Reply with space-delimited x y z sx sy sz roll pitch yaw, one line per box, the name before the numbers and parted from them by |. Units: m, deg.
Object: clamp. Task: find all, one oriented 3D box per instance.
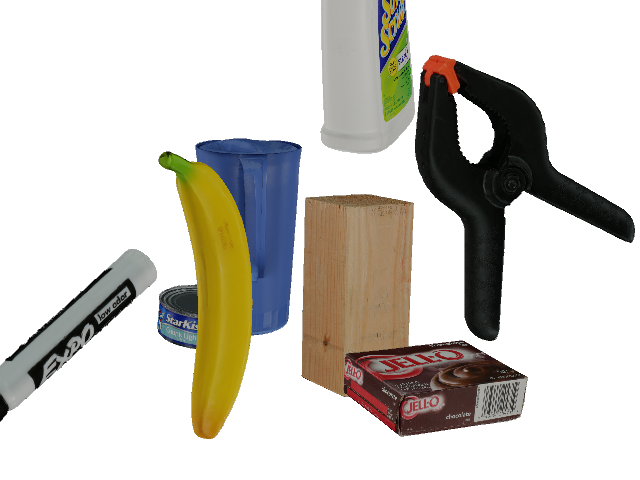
clamp | 0.100 -0.026 0.628 0.120 0.171 0.039 -44 18 -9

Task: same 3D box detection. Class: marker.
marker | -0.114 0.045 0.449 0.020 0.020 0.121 0 34 41

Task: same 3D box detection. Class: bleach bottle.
bleach bottle | 0.035 -0.208 0.909 0.068 0.251 0.102 10 34 25

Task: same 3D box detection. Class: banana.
banana | -0.074 0.031 0.710 0.037 0.198 0.069 6 20 40

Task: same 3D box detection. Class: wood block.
wood block | 0.039 0.057 1.183 0.090 0.206 0.091 -5 12 -34

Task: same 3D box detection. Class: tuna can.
tuna can | -0.105 0.070 0.970 0.086 0.034 0.086 7 15 -2

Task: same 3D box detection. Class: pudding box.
pudding box | 0.086 0.111 0.819 0.113 0.039 0.090 -1 15 -26

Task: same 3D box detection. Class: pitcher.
pitcher | -0.092 -0.005 1.351 0.145 0.243 0.148 10 16 35
